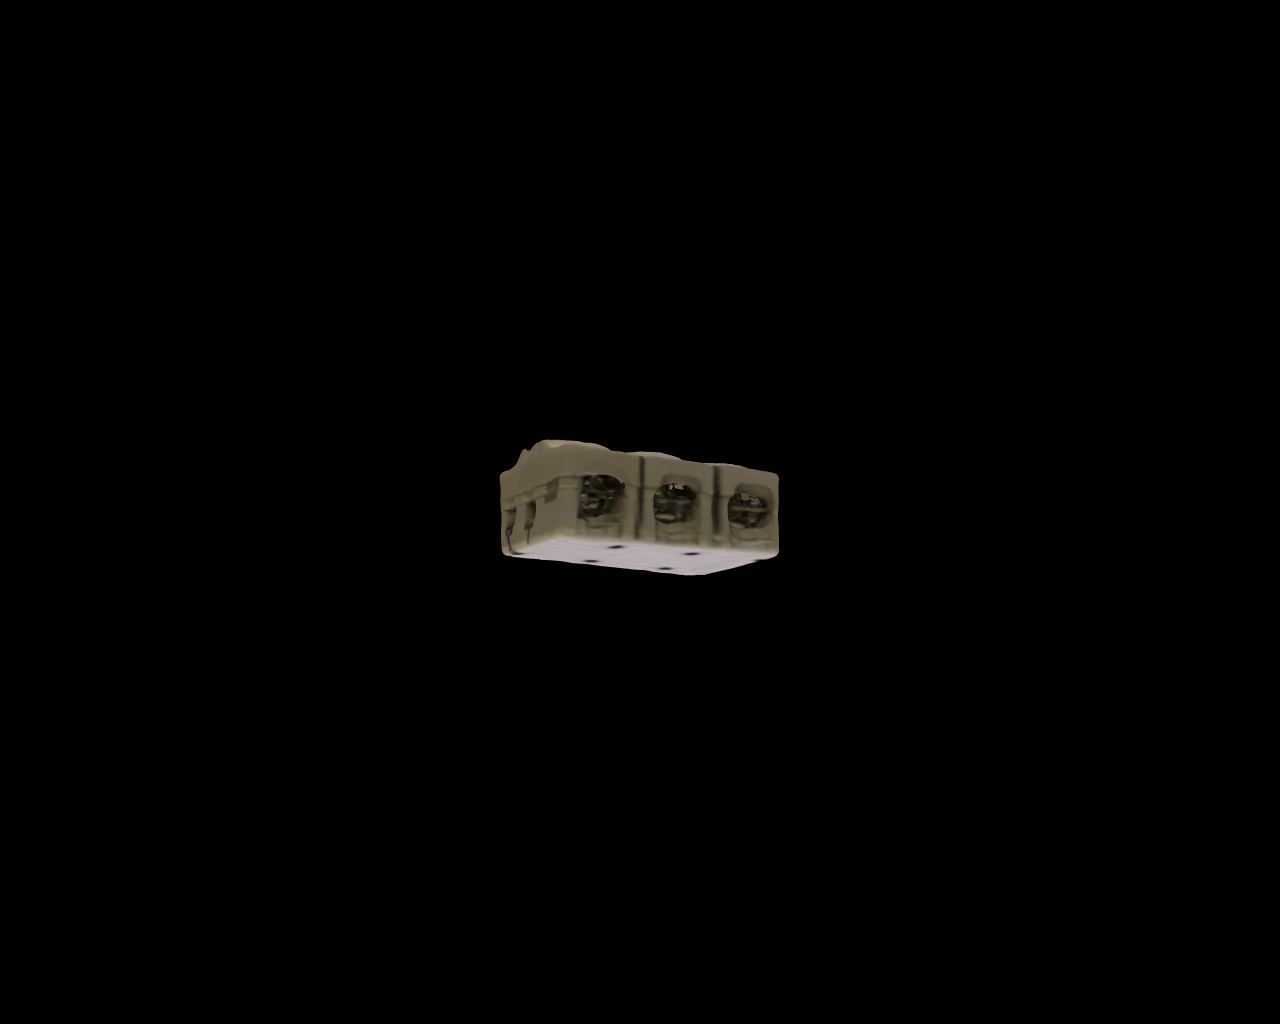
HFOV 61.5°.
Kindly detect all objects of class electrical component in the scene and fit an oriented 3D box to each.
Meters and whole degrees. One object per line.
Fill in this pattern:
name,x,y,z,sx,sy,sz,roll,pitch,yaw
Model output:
electrical component,0.001,-0.003,0.650,0.150,0.062,0.089,7,-14,-30
